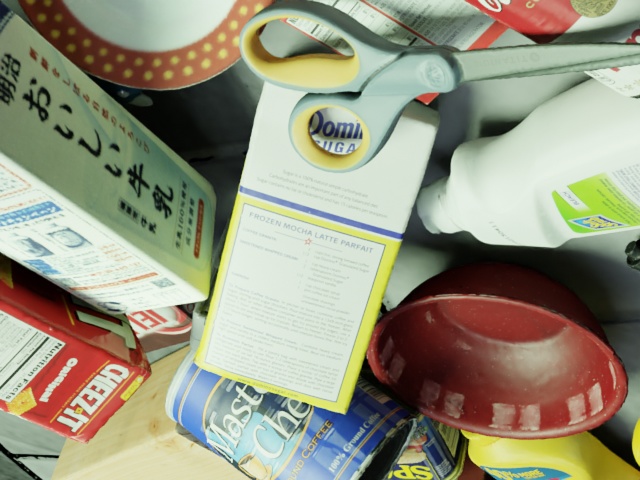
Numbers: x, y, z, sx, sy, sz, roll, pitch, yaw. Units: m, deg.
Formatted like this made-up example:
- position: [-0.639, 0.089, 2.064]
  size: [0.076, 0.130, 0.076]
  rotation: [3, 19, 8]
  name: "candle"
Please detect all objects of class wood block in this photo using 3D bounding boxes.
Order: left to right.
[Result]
- position: [-0.124, 0.161, 0.874]
  size: [0.090, 0.090, 0.207]
  rotation: [35, 140, -23]
  name: "wood block"

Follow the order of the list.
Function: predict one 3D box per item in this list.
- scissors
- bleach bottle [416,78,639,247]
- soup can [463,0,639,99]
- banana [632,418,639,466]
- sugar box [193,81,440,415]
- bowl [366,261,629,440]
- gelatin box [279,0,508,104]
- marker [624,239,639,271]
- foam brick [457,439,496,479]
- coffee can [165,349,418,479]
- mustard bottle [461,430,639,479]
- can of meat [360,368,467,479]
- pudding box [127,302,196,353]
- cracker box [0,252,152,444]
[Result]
- position: [0.049, -0.060, 0.473]
  size: [0.202, 0.016, 0.096]
  rotation: [17, 134, 30]
  name: "scissors"
- position: [0.151, -0.046, 0.506]
  size: [0.251, 0.068, 0.102]
  rotation: [-15, 143, 39]
  name: "bleach bottle"
- position: [0.105, -0.110, 0.438]
  size: [0.102, 0.068, 0.069]
  rotation: [27, 143, -14]
  name: "soup can"
- position: [0.254, 0.112, 0.695]
  size: [0.069, 0.037, 0.198]
  rotation: [25, 144, -10]
  name: "banana"
- position: [-0.004, 0.001, 0.583]
  size: [0.093, 0.048, 0.176]
  rotation: [17, 110, 1]
  name: "sugar box"
- position: [0.113, 0.062, 0.673]
  size: [0.162, 0.055, 0.162]
  rotation: [12, 144, 8]
  name: "bowl"
- position: [0.036, -0.112, 0.498]
  size: [0.089, 0.030, 0.073]
  rotation: [28, 145, -14]
  name: "gelatin box"
- position: [0.226, 0.031, 0.615]
  size: [0.121, 0.020, 0.020]
  rotation: [28, 143, -14]
  name: "marker"
- position: [0.108, 0.195, 0.833]
  size: [0.051, 0.078, 0.053]
  rotation: [0, 139, 24]
  name: "foam brick"
- position: [-0.019, 0.120, 0.724]
  size: [0.140, 0.102, 0.103]
  rotation: [35, 148, 18]
  name: "coffee can"
- position: [0.166, 0.162, 0.778]
  size: [0.191, 0.058, 0.096]
  rotation: [38, 152, -25]
  name: "mustard bottle"
- position: [0.049, 0.141, 0.804]
  size: [0.102, 0.057, 0.084]
  rotation: [-4, 136, 27]
  name: "can of meat"
- position: [-0.142, 0.043, 0.768]
  size: [0.114, 0.039, 0.090]
  rotation: [-17, 132, 38]
  name: "pudding box"
- position: [-0.211, 0.008, 0.620]
  size: [0.072, 0.164, 0.213]
  rotation: [-45, 133, 10]
  name: "cracker box"
